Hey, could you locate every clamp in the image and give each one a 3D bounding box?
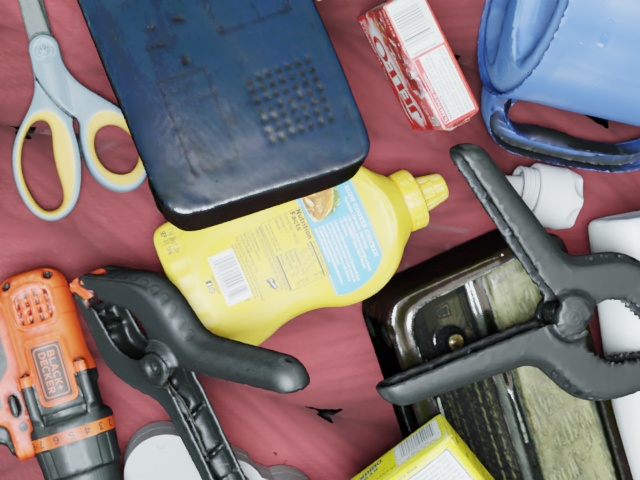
[{"bbox_3d":[-0.080,0.068,0.639,0.171,0.039,0.120,45,121,12],"label":"clamp"},{"bbox_3d":[0.143,0.054,0.665,0.210,0.036,0.164,24,90,-12],"label":"clamp"}]

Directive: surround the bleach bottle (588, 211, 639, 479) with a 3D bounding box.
[{"bbox_3d":[0.252,0.103,0.741,0.102,0.068,0.251,-10,94,-16],"label":"bleach bottle"}]

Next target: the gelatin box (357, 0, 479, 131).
[{"bbox_3d":[0.062,-0.114,0.692,0.030,0.073,0.089,-29,100,-6],"label":"gelatin box"}]

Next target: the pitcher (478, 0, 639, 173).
[{"bbox_3d":[0.232,-0.122,0.706,0.242,0.149,0.145,14,77,-15],"label":"pitcher"}]

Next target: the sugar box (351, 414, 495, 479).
[{"bbox_3d":[0.095,0.206,0.669,0.093,0.048,0.176,-37,100,7],"label":"sugar box"}]

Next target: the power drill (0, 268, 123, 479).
[{"bbox_3d":[-0.221,0.126,0.655,0.187,0.057,0.184,-16,83,-11],"label":"power drill"}]

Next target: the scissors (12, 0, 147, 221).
[{"bbox_3d":[-0.155,-0.112,0.680,0.096,0.016,0.202,1,95,-12],"label":"scissors"}]

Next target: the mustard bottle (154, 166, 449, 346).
[{"bbox_3d":[-0.005,0.001,0.696,0.191,0.058,0.096,-23,89,-8],"label":"mustard bottle"}]
